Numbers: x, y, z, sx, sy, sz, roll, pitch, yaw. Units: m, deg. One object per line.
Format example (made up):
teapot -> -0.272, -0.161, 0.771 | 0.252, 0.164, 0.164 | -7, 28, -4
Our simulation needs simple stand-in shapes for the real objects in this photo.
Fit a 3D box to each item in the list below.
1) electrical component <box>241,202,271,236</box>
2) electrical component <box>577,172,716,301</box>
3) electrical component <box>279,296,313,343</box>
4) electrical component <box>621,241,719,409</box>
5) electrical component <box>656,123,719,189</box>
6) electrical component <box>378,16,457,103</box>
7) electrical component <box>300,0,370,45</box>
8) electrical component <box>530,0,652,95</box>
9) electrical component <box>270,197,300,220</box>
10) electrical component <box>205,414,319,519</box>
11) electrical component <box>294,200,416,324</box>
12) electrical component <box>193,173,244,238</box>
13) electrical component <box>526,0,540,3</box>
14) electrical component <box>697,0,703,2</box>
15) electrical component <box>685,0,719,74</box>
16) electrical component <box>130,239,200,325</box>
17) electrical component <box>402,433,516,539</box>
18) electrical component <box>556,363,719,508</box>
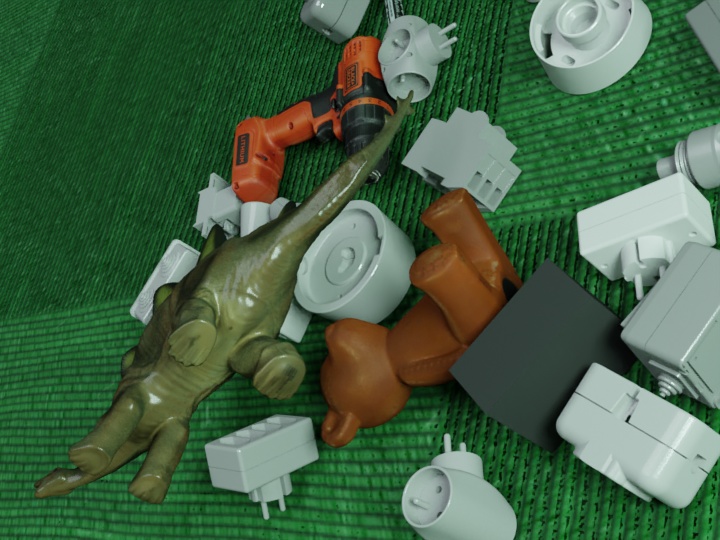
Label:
electrical component -> -0.105, -0.031, 1.092 | 0.044, 0.044, 0.065 | -10, 62, 42
electrical component -> 0.203, -0.014, 0.758 | 0.083, 0.047, 0.075 | -23, 50, 34
electrical component -> -0.082, 0.020, 1.027 | 0.083, 0.047, 0.075 | 11, 73, 49
electrical component -> 0.214, 0.039, 0.691 | 0.096, 0.062, 0.061 | -53, 39, -7
electrical component -> 0.243, -0.078, 0.764 | 0.062, 0.043, 0.043 | -15, 55, 41
electrical component -> 0.061, -0.213, 1.041 | 0.079, 0.044, 0.077 | -25, 48, 33
electrical component -> -0.023, -0.303, 1.167 | 0.054, 0.059, 0.095 | -6, 58, 65
electrical component -> 0.193, -0.198, 0.900 | 0.099, 0.064, 0.099 | -13, 65, 29
electrical component -> -0.061, -0.042, 1.051 | 0.043, 0.043, 0.081 | -54, 39, 3
electrical component -> -0.079, 0.171, 0.908 | 0.047, 0.083, 0.075 | -2, 101, 45
electrical component -> 0.000, 0.000, 0.946 | 0.108, 0.060, 0.108 | -26, 48, 33
electrical component -> -0.139, -0.065, 1.149 | 0.064, 0.042, 0.081 | -21, 51, 34
electrical component -> 0.153, -0.278, 0.983 | 0.045, 0.055, 0.045 | -26, 48, 33
electrical component -> 0.269, -0.248, 0.845 | 0.047, 0.055, 0.055 | -40, 42, 13
electrical component -> 0.290, -0.170, 0.774 | 0.076, 0.047, 0.083 | -35, 44, 24
electrical component -> -0.165, 0.031, 1.067 | 0.099, 0.100, 0.048 | -59, 26, -3
electrical component -> 0.069, 0.154, 0.757 | 0.044, 0.077, 0.079 | -27, 46, 31
electrical component -> 0.177, 0.109, 0.695 | 0.095, 0.054, 0.059 | 31, 88, 51
